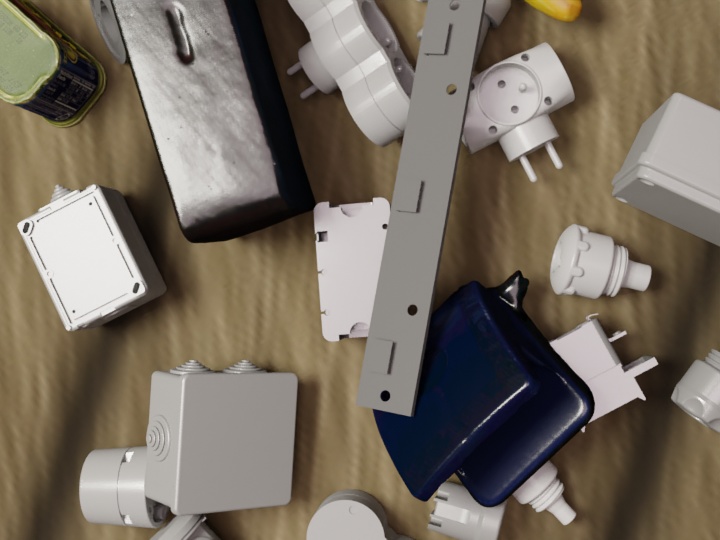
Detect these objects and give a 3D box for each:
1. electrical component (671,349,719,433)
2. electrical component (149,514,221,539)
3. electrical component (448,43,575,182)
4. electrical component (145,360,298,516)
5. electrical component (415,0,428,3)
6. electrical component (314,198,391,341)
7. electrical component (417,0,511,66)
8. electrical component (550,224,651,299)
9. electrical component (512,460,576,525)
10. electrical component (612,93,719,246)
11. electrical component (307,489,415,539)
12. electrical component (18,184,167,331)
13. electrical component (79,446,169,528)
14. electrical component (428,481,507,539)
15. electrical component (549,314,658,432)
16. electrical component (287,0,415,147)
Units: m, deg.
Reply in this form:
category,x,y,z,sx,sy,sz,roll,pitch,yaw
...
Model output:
category,x,y,z,sx,sy,sz,roll,pitch,yaw
electrical component,0.237,0.071,0.700,0.043,0.043,0.062,36,91,5
electrical component,-0.124,0.201,0.715,0.080,0.080,0.051,-43,91,4
electrical component,0.106,-0.098,0.713,0.077,0.044,0.079,-27,88,5
electrical component,-0.092,0.109,0.707,0.100,0.048,0.099,4,89,-39
electrical component,0.027,-0.210,0.723,0.062,0.048,0.048,20,91,12
electrical component,0.000,0.000,0.716,0.050,0.056,0.089,-4,89,5
electrical component,0.071,-0.168,0.717,0.045,0.045,0.055,31,92,5
electrical component,0.159,-0.001,0.708,0.062,0.048,0.048,13,91,-1
electrical component,0.119,0.143,0.715,0.035,0.035,0.061,-44,88,4
electrical component,0.223,-0.056,0.670,0.109,0.109,0.056,26,89,5
electrical component,0.021,0.207,0.704,0.052,0.074,0.138,-45,86,3
electrical component,-0.182,-0.014,0.731,0.062,0.061,0.096,-26,87,5
electrical component,-0.159,0.147,0.732,0.047,0.055,0.055,-2,89,9
electrical component,0.072,0.163,0.717,0.046,0.040,0.040,14,91,11
electrical component,0.150,0.067,0.709,0.081,0.042,0.063,-29,83,4
electrical component,-0.016,-0.143,0.722,0.074,0.052,0.138,-30,87,24
